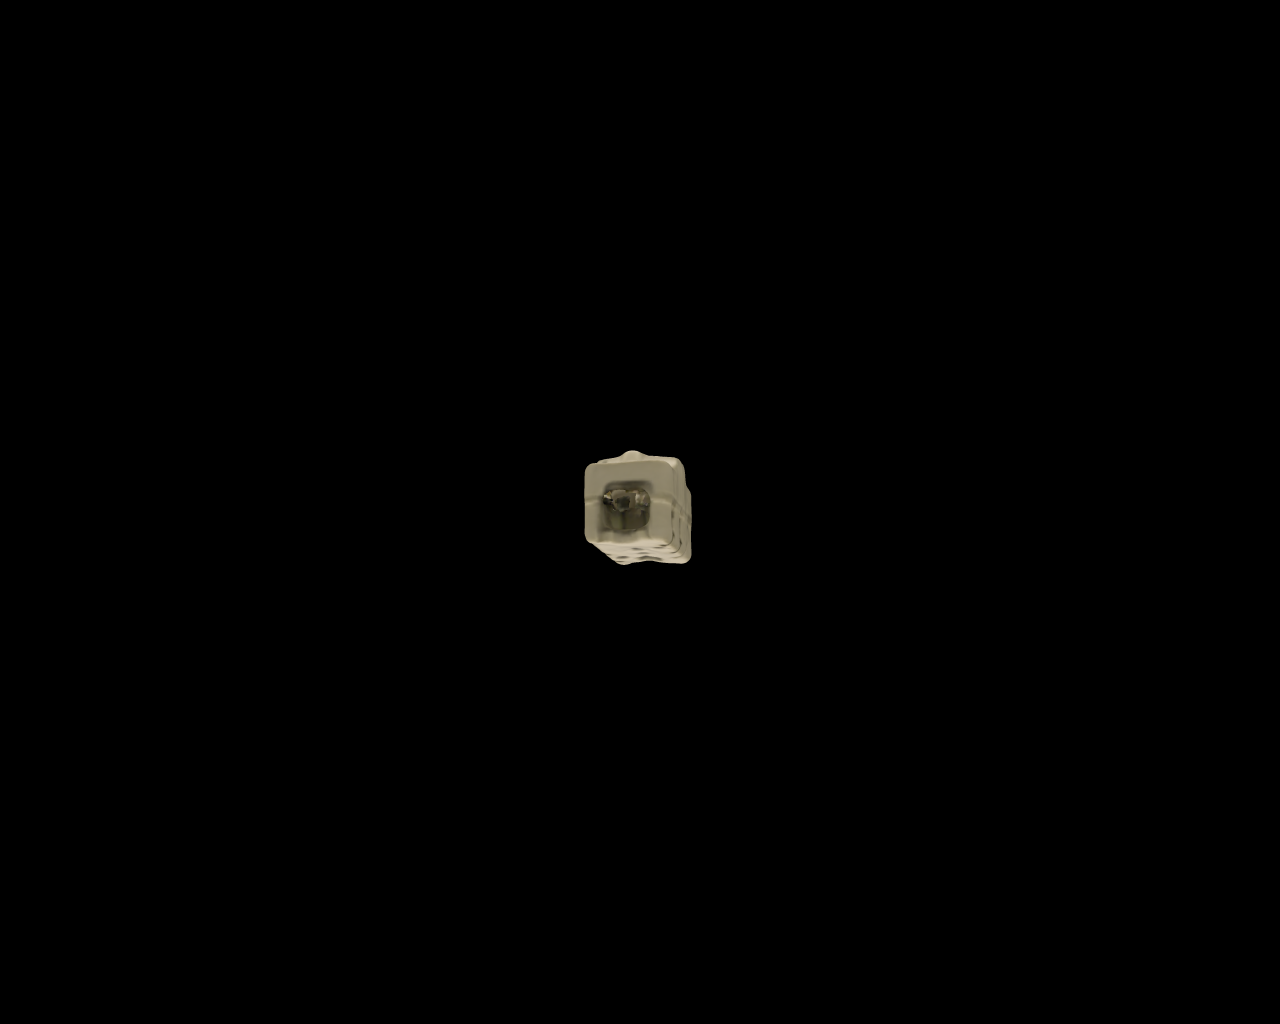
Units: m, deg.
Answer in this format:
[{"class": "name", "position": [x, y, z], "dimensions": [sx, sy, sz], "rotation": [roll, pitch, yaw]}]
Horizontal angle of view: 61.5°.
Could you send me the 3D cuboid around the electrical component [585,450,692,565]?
[{"class": "electrical component", "position": [0.001, -0.003, 0.650], "dimensions": [0.050, 0.055, 0.089], "rotation": [-2, -12, 11]}]
